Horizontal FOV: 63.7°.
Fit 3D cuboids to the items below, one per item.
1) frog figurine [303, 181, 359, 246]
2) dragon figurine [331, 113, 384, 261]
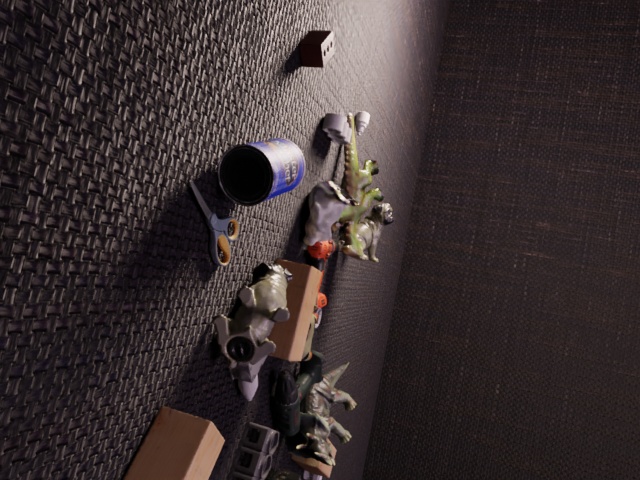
[{"bbox_3d":[0.004,-0.066,1.304,0.158,0.123,0.138,-46,178,13],"label":"frog figurine"},{"bbox_3d":[0.076,-0.136,1.467,0.247,0.122,0.404,-44,124,-53],"label":"dragon figurine"}]
